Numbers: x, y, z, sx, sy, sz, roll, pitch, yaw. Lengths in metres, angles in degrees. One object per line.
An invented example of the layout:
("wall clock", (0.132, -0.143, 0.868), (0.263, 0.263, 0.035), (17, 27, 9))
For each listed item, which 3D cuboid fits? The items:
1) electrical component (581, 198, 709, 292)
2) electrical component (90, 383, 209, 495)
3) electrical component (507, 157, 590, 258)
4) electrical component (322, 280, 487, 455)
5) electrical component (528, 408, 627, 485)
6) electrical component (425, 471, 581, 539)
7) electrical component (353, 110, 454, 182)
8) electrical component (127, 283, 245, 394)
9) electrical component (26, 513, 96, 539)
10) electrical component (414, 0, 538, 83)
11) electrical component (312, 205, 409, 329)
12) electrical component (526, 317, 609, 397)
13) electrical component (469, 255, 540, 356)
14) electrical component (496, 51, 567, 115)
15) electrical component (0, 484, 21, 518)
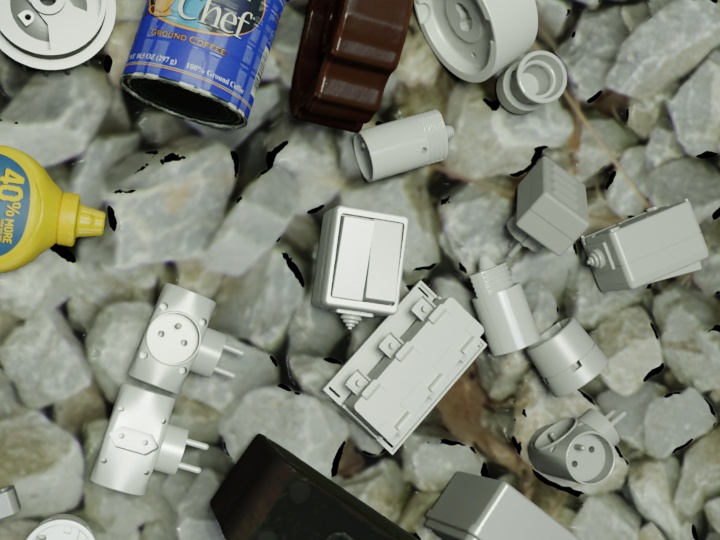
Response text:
("electrical component", (0.241, -0.014, 0.927), (0.096, 0.062, 0.061), (-22, 92, -14))
("electrical component", (-0.158, 0.135, 0.829), (0.079, 0.043, 0.077), (19, 82, -12))
("electrical component", (0.150, -0.041, 0.906), (0.047, 0.083, 0.075), (35, 117, -9))
("electrical component", (0.041, 0.079, 0.871), (0.079, 0.063, 0.121), (44, 78, -7))
("electrical component", (0.188, 0.142, 0.896), (0.079, 0.077, 0.044), (-37, 95, -14))
("electrical component", (0.121, 0.216, 0.859), (0.109, 0.109, 0.056), (38, 76, -9))
("electrical component", (0.040, -0.105, 0.894), (0.081, 0.043, 0.043), (-18, 91, -14))
("electrical component", (-0.130, 0.060, 0.841), (0.079, 0.044, 0.077), (23, 81, -11))
("electrical component", (-0.224, 0.211, 0.806), (0.055, 0.047, 0.055), (1, 86, -14))
("electrical component", (0.100, -0.216, 0.886), (0.060, 0.108, 0.108), (-31, 94, -20))
("electrical component", (0.000, 0.000, 0.868), (0.062, 0.061, 0.096), (9, 84, -13))
("electrical component", (0.174, 0.073, 0.910), (0.055, 0.055, 0.047), (-36, 91, -13))
("electrical component", (0.118, 0.027, 0.904), (0.043, 0.043, 0.081), (-20, 91, -14))
("electrical component", (0.145, -0.158, 0.916), (0.045, 0.055, 0.045), (1, 87, -14))
("electrical component", (-0.296, 0.161, 0.787), (0.078, 0.058, 0.057), (-17, 93, -14))
